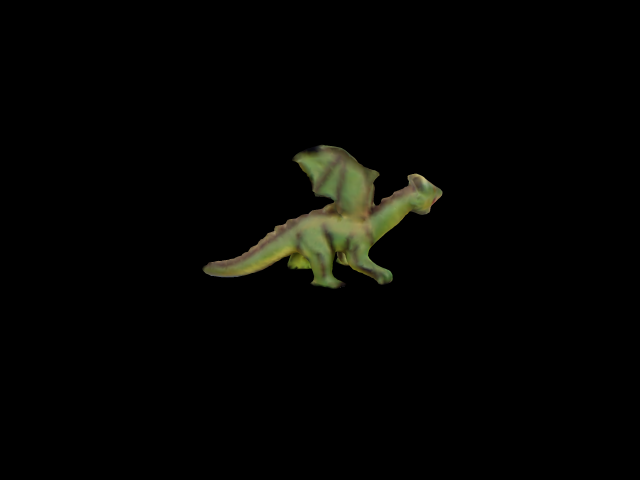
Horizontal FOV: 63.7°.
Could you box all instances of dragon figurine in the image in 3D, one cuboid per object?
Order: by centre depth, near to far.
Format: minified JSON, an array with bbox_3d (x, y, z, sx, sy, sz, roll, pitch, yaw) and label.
[{"bbox_3d":[0.003,-0.043,0.850,0.410,0.238,0.124,-2,25,-5],"label":"dragon figurine"}]
